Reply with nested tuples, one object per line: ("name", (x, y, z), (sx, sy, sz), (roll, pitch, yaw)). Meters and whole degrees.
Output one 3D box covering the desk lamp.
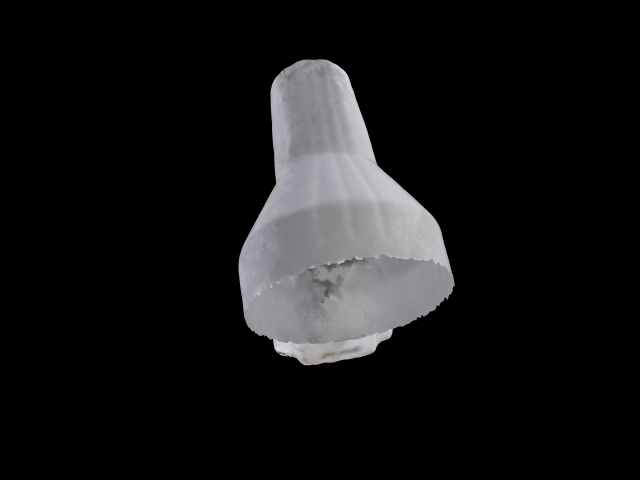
("desk lamp", (0.004, 0.001, 0.400), (0.118, 0.214, 0.203), (-7, 47, -6))
